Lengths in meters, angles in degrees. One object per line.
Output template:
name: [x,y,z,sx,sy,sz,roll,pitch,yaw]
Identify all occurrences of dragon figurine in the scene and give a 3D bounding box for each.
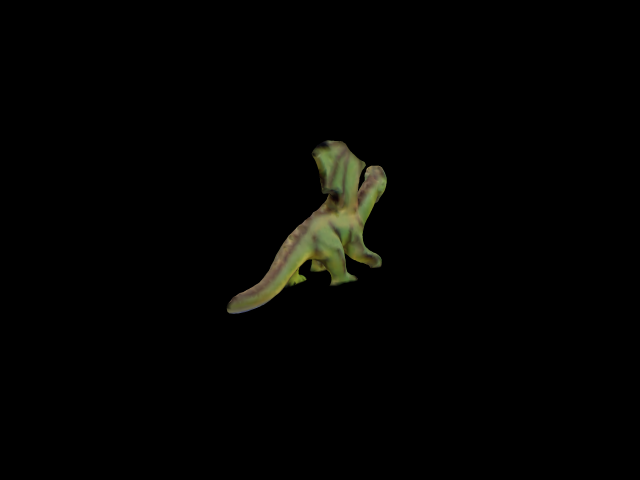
dragon figurine: [0.003,-0.043,0.850,0.122,0.240,0.414,8,16,35]
